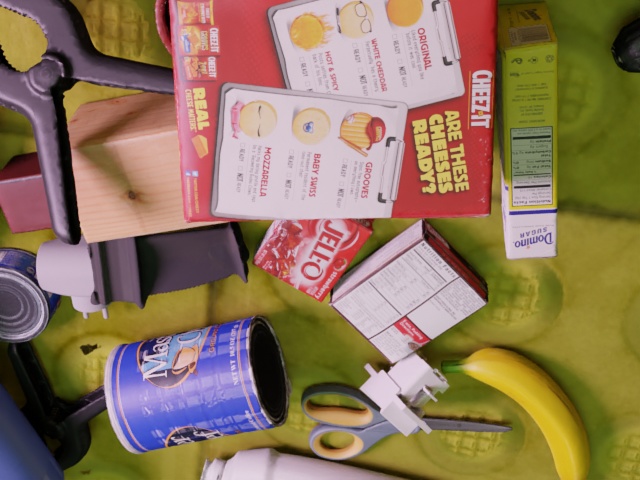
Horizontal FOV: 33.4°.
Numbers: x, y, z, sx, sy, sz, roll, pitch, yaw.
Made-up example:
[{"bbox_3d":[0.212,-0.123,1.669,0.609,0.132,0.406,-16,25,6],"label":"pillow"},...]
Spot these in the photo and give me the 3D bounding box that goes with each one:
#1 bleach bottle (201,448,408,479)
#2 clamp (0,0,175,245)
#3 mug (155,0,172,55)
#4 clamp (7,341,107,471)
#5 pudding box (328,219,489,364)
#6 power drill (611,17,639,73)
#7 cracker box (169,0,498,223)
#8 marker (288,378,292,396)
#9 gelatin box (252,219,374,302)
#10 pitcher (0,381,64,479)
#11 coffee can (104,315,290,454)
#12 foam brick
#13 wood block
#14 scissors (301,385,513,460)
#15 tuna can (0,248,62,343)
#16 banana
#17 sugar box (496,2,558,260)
[{"bbox_3d":[0.004,0.267,1.064,0.251,0.068,0.103,14,122,1],"label":"bleach bottle"},{"bbox_3d":[-0.186,-0.125,0.794,0.164,0.036,0.210,-38,88,4],"label":"clamp"},{"bbox_3d":[-0.075,-0.186,0.785,0.093,0.081,0.117,-4,114,-6],"label":"mug"},{"bbox_3d":[-0.267,0.167,1.049,0.120,0.039,0.172,32,121,0],"label":"clamp"},{"bbox_3d":[0.078,0.047,0.938,0.114,0.039,0.090,-37,110,23],"label":"pudding box"},{"bbox_3d":[0.264,-0.225,0.746,0.185,0.057,0.187,-28,117,17],"label":"power drill"},{"bbox_3d":[0.009,-0.099,0.735,0.213,0.072,0.164,-2,111,0],"label":"cracker box"},{"bbox_3d":[-0.085,0.157,1.033,0.121,0.020,0.020,-18,117,17],"label":"marker"},{"bbox_3d":[-0.006,0.001,0.925,0.073,0.030,0.089,30,119,-11],"label":"gelatin box"},{"bbox_3d":[-0.354,0.165,0.996,0.145,0.149,0.242,-29,107,11],"label":"pitcher"},{"bbox_3d":[-0.110,0.132,0.972,0.140,0.102,0.103,-13,118,13],"label":"coffee can"},{"bbox_3d":[-0.228,-0.044,0.911,0.078,0.053,0.051,-8,119,12],"label":"foam brick"},{"bbox_3d":[-0.094,-0.070,0.859,0.206,0.090,0.091,-8,120,11],"label":"wood block"},{"bbox_3d":[0.075,0.190,1.036,0.201,0.016,0.096,16,123,-3],"label":"scissors"},{"bbox_3d":[-0.285,0.052,0.985,0.086,0.033,0.086,3,120,5],"label":"tuna can"},{"bbox_3d":[0.202,0.159,0.993,0.197,0.037,0.070,44,132,-16],"label":"banana"},{"bbox_3d":[0.160,-0.083,0.820,0.048,0.093,0.176,-5,121,9],"label":"sugar box"}]
